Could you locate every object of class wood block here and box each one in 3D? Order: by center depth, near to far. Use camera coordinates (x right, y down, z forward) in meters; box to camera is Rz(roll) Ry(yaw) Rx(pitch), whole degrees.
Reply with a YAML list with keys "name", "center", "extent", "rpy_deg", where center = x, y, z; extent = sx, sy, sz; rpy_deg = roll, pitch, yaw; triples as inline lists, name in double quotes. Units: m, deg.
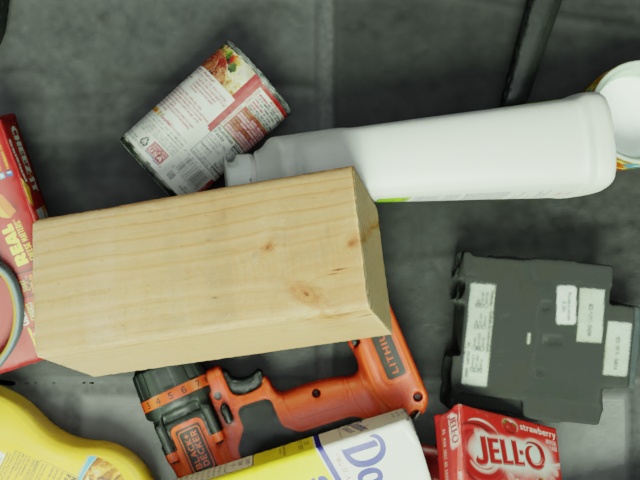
- name: "wood block"
  center: [-0.067, 0.024, 0.675]
  extent: [0.206, 0.090, 0.090]
  rpy_deg: [-9, 72, 11]

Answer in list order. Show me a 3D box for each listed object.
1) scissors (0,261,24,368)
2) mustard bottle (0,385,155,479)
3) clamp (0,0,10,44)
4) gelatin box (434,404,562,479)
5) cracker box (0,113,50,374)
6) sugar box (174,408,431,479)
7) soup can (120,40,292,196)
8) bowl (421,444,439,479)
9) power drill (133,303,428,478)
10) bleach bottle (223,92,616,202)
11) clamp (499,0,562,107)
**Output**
- name: "scissors"
  center: [-0.243, 0.108, 0.693]
  extent: [0.096, 0.016, 0.202]
  rpy_deg: [11, 97, -4]
- name: "mustard bottle"
  center: [-0.171, 0.181, 0.738]
  extent: [0.191, 0.058, 0.096]
  rpy_deg: [26, 90, -1]
- name: "clamp"
  center: [-0.289, -0.142, 0.754]
  extent: [0.120, 0.039, 0.171]
  rpy_deg: [35, 90, -7]
- name: "gelatin box"
  center: [0.119, 0.153, 0.701]
  extent: [0.089, 0.030, 0.073]
  rpy_deg: [19, 54, -28]
- name: "cracker box"
  center: [-0.285, 0.023, 0.724]
  extent: [0.213, 0.072, 0.164]
  rpy_deg: [-18, 100, -2]
- name: "sugar box"
  center: [-0.013, 0.180, 0.691]
  extent: [0.176, 0.048, 0.093]
  rpy_deg: [-18, 92, -1]
- name: "soup can"
  center: [-0.079, -0.080, 0.742]
  extent: [0.102, 0.068, 0.068]
  rpy_deg: [-42, 90, -2]
- name: "bowl"
  center: [0.064, 0.220, 0.745]
  extent: [0.162, 0.055, 0.162]
  rpy_deg: [0, 88, -2]
- name: "power drill"
  center: [-0.033, 0.093, 0.747]
  extent: [0.187, 0.057, 0.184]
  rpy_deg: [-24, 86, 0]
- name: "bleach bottle"
  center: [0.062, -0.053, 0.721]
  extent: [0.250, 0.102, 0.068]
  rpy_deg: [-5, 87, -8]
- name: "clamp"
  center: [0.165, -0.201, 0.768]
  extent: [0.210, 0.036, 0.164]
  rpy_deg: [-30, 90, -3]
